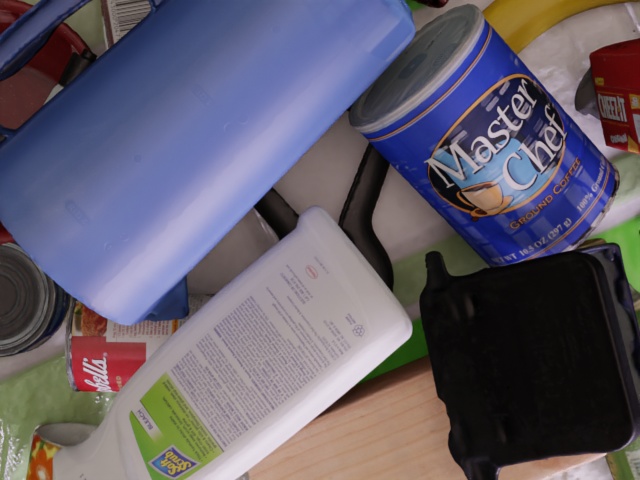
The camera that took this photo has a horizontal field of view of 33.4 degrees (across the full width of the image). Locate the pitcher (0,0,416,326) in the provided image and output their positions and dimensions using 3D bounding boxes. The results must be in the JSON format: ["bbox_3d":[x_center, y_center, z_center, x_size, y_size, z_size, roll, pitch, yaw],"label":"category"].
[{"bbox_3d":[-0.074,-0.083,0.606,0.243,0.149,0.145,-43,60,6],"label":"pitcher"}]

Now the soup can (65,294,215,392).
[{"bbox_3d":[-0.110,0.067,0.706,0.102,0.068,0.068,1,90,1],"label":"soup can"}]

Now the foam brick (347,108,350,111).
[{"bbox_3d":[-0.005,-0.122,0.711,0.078,0.051,0.053,16,89,1],"label":"foam brick"}]

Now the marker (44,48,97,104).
[{"bbox_3d":[-0.176,-0.067,0.676,0.020,0.020,0.121,31,91,1],"label":"marker"}]

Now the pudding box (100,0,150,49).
[{"bbox_3d":[-0.118,-0.167,0.695,0.039,0.090,0.113,-7,90,3],"label":"pudding box"}]

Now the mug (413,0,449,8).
[{"bbox_3d":[0.033,-0.185,0.694,0.117,0.081,0.093,27,91,2],"label":"mug"}]

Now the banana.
[{"bbox_3d":[0.149,-0.143,0.713,0.198,0.037,0.069,-26,89,2],"label":"banana"}]

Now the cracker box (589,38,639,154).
[{"bbox_3d":[0.284,-0.102,0.606,0.213,0.164,0.072,-15,101,-2],"label":"cracker box"}]

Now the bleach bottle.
[{"bbox_3d":[-0.071,0.093,0.635,0.250,0.068,0.102,-37,76,-5],"label":"bleach bottle"}]

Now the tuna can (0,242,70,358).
[{"bbox_3d":[-0.216,0.037,0.726,0.086,0.034,0.086,0,90,2],"label":"tuna can"}]

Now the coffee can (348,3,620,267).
[{"bbox_3d":[0.101,-0.060,0.661,0.103,0.103,0.140,-46,109,1],"label":"coffee can"}]

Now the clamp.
[{"bbox_3d":[-0.005,0.001,0.717,0.120,0.039,0.171,-2,90,3],"label":"clamp"}]

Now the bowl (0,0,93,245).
[{"bbox_3d":[-0.214,-0.077,0.715,0.162,0.055,0.162,0,90,2],"label":"bowl"}]

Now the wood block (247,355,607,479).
[{"bbox_3d":[0.063,0.130,0.689,0.206,0.091,0.090,-24,89,2],"label":"wood block"}]
